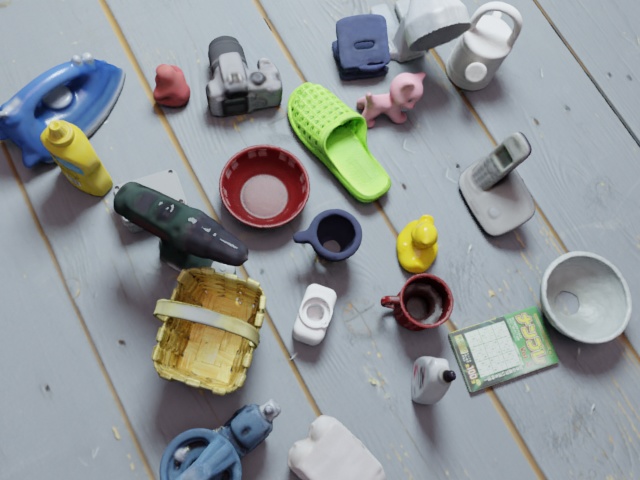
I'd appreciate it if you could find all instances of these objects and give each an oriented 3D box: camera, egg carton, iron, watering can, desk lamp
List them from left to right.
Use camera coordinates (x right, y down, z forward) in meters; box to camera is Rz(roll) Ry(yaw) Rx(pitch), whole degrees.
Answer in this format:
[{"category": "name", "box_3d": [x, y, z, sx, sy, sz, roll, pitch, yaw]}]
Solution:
[{"category": "iron", "box_3d": [-0.453, -0.254, 1.000, 0.118, 0.141, 0.259, 40, 72, 6]}, {"category": "camera", "box_3d": [-0.151, -0.321, 1.079, 0.143, 0.101, 0.137, -13, 75, -11]}, {"category": "egg carton", "box_3d": [0.028, 0.359, 0.905, 0.150, 0.069, 0.107, 42, 73, 7]}, {"category": "desk lamp", "box_3d": [0.186, -0.435, 1.097, 0.118, 0.213, 0.203, -18, 75, -12]}, {"category": "watering can", "box_3d": [0.321, -0.376, 1.106, 0.101, 0.194, 0.173, 2, 72, -6]}]

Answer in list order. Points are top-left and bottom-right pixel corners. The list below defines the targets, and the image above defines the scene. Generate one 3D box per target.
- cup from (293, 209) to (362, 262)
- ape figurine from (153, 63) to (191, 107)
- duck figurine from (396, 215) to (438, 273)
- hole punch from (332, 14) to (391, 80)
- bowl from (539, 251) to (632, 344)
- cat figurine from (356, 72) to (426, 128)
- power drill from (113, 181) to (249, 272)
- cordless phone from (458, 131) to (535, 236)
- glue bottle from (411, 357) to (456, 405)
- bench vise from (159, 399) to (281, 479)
[{"category": "cup", "box_3d": [0.009, 0.004, 1.001, 0.118, 0.095, 0.091, -5, 73, -8]}, {"category": "ape figurine", "box_3d": [-0.279, -0.293, 1.059, 0.076, 0.092, 0.078, 41, 73, 7]}, {"category": "duck figurine", "box_3d": [0.182, 0.004, 1.027, 0.077, 0.086, 0.104, 14, 72, -2]}, {"category": "hole punch", "box_3d": [0.085, -0.382, 1.133, 0.109, 0.091, 0.101, -11, 74, -10]}, {"category": "bowl", "box_3d": [0.466, 0.109, 1.035, 0.167, 0.074, 0.167, 2, 72, -6]}, {"category": "cat figurine", "box_3d": [0.141, -0.276, 1.093, 0.128, 0.117, 0.067, -12, 74, -10]}, {"category": "power drill", "box_3d": [-0.212, -0.003, 0.916, 0.229, 0.208, 0.076, 29, 72, 3]}, {"category": "cordless phone", "box_3d": [0.337, -0.100, 1.026, 0.094, 0.185, 0.147, -26, 77, -14]}, {"category": "glue bottle", "box_3d": [0.184, 0.221, 0.913, 0.037, 0.173, 0.078, 4, 72, -5]}, {"category": "bench vise", "box_3d": [-0.152, 0.301, 0.822, 0.121, 0.219, 0.207, 31, 72, 4]}]
